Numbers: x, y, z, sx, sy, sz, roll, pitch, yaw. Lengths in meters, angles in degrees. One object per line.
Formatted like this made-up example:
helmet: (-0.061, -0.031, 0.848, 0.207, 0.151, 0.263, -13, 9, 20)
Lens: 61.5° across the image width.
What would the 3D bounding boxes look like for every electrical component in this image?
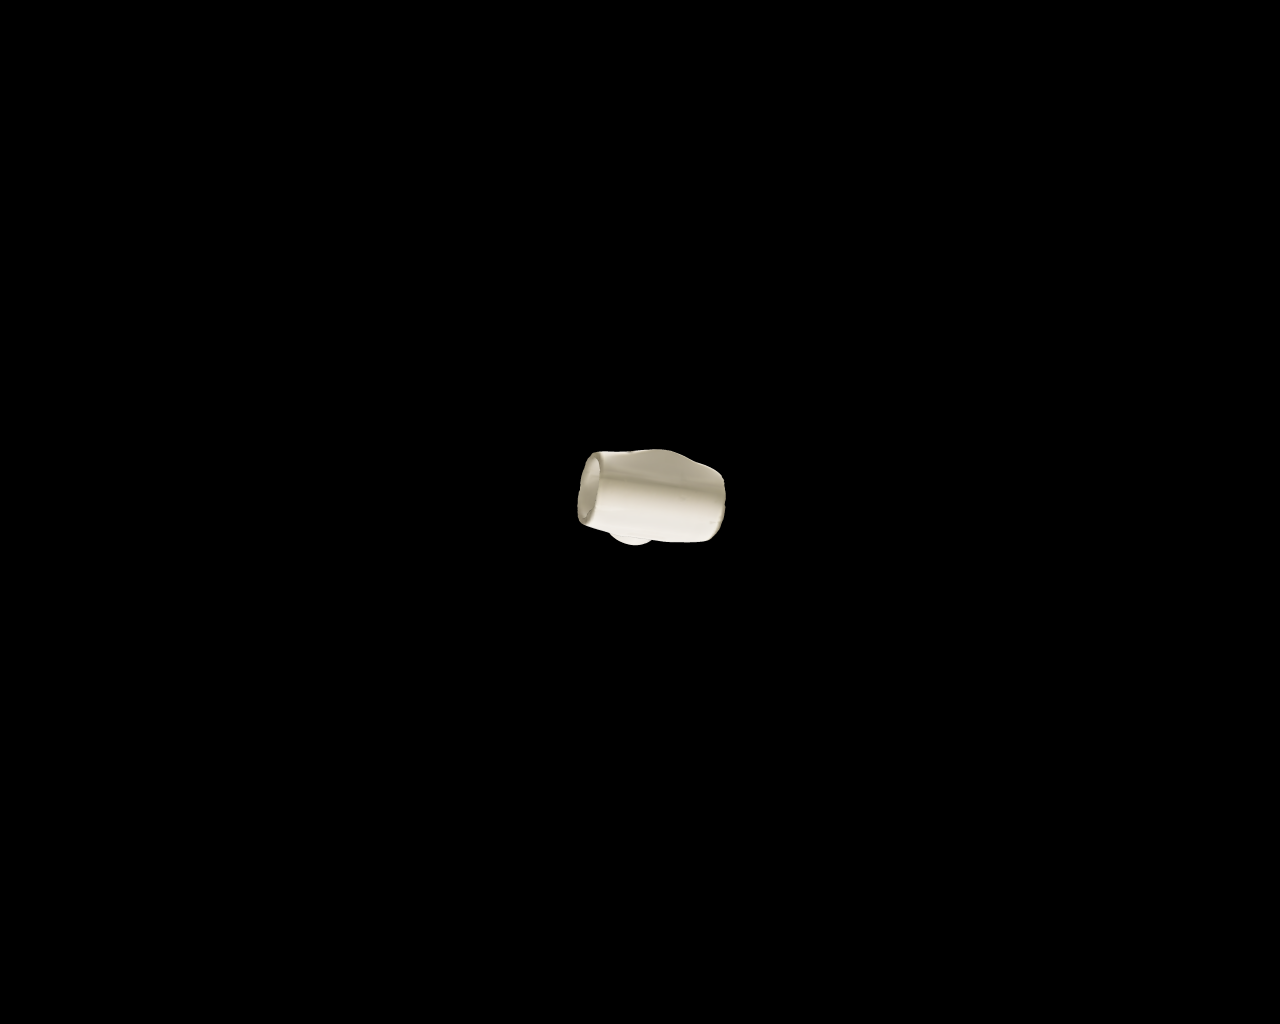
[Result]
electrical component: (0.001, -0.003, 0.650, 0.077, 0.043, 0.079, 8, -23, -18)
